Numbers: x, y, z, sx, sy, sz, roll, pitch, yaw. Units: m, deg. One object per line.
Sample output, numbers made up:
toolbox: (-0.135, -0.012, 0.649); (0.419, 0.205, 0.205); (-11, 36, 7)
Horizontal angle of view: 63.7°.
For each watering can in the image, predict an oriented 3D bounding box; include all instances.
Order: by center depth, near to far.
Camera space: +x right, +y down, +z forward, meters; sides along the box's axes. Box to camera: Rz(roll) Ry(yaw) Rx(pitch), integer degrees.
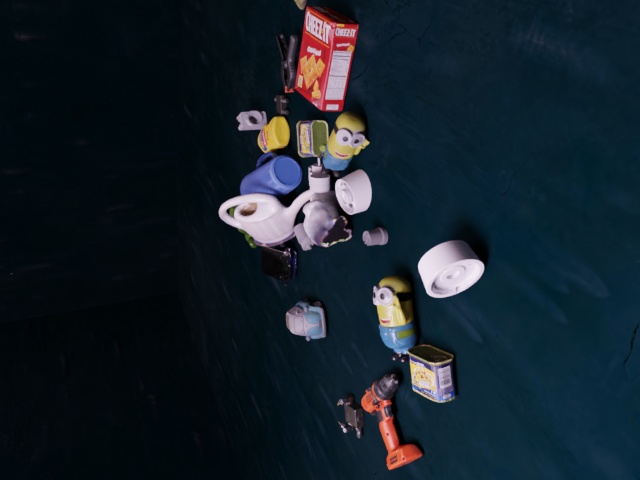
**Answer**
watering can: (-0.132, -0.073, 1.561); (0.220, 0.347, 0.106); (56, -147, -53)

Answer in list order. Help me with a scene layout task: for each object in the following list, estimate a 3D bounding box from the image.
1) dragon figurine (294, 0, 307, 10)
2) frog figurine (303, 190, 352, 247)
dragon figurine: (-0.058, -0.813, 1.320); (0.245, 0.123, 0.401); (32, 129, 37)
frog figurine: (0.004, -0.067, 1.321); (0.122, 0.136, 0.162); (-43, 54, 14)
